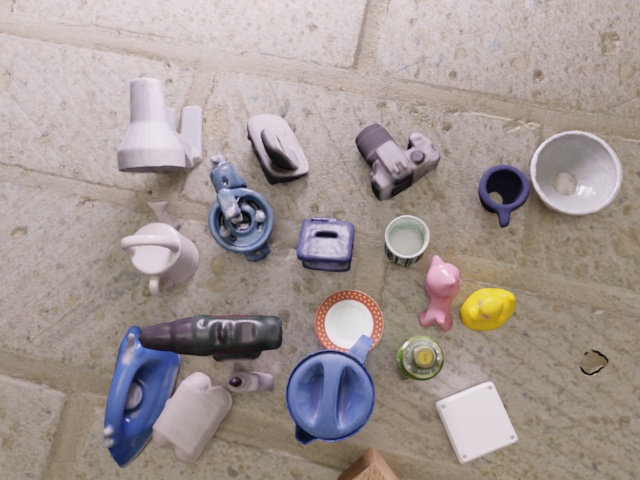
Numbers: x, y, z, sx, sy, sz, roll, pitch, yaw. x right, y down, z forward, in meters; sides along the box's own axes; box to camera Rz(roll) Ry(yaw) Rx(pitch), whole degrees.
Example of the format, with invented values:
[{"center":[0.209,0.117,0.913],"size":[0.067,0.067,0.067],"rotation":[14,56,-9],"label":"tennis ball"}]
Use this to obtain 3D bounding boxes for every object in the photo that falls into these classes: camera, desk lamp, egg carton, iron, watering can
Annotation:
[{"center":[0.142,-0.171,1.119],"size":[0.143,0.101,0.136],"rotation":[-33,77,-4],"label":"camera"},{"center":[-0.308,-0.203,1.103],"size":[0.118,0.213,0.203],"rotation":[-4,76,4],"label":"desk lamp"},{"center":[-0.234,0.324,1.048],"size":[0.107,0.069,0.150],"rotation":[30,81,11],"label":"egg carton"},{"center":[-0.344,0.286,1.028],"size":[0.118,0.141,0.258],"rotation":[10,78,7],"label":"iron"},{"center":[-0.302,0.012,1.062],"size":[0.101,0.194,0.173],"rotation":[-22,76,-1],"label":"watering can"}]

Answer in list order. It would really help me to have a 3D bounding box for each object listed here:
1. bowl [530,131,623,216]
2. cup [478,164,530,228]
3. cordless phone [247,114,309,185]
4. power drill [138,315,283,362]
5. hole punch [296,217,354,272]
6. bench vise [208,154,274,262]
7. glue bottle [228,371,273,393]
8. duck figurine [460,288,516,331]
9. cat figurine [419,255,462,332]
[{"center":[0.478,-0.118,1.095],"size":[0.167,0.075,0.167],"rotation":[-1,77,4],"label":"bowl"},{"center":[0.340,-0.073,1.084],"size":[0.091,0.095,0.118],"rotation":[1,77,5],"label":"cup"},{"center":[-0.091,-0.194,1.099],"size":[0.094,0.185,0.147],"rotation":[-29,76,-2],"label":"cordless phone"},{"center":[-0.174,0.173,1.007],"size":[0.229,0.208,0.075],"rotation":[-5,76,3],"label":"power drill"},{"center":[0.010,0.004,1.093],"size":[0.108,0.091,0.101],"rotation":[3,77,5],"label":"hole punch"},{"center":[-0.172,-0.066,1.057],"size":[0.121,0.220,0.207],"rotation":[-41,77,-5],"label":"bench vise"},{"center":[-0.131,0.249,1.005],"size":[0.078,0.173,0.037],"rotation":[2,77,5],"label":"glue bottle"},{"center":[0.312,0.123,1.045],"size":[0.104,0.086,0.077],"rotation":[-22,76,-1],"label":"duck figurine"},{"center":[0.222,0.097,1.042],"size":[0.067,0.118,0.128],"rotation":[7,77,6],"label":"cat figurine"}]
